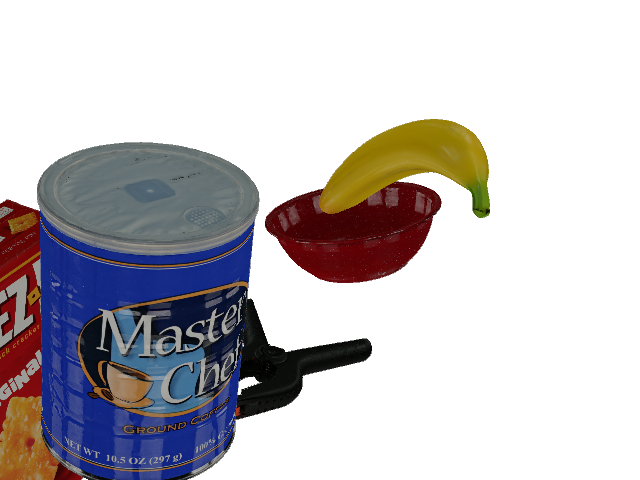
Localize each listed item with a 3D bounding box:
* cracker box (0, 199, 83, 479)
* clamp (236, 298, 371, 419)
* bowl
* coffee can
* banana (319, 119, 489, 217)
[{"bbox_3d":[-0.230,0.106,0.743,0.072,0.214,0.164,16,38,27],"label":"cracker box"},{"bbox_3d":[-0.043,0.133,1.139,0.165,0.036,0.209,14,26,12],"label":"clamp"},{"bbox_3d":[0.033,-0.004,0.974,0.162,0.055,0.162,-8,20,3],"label":"bowl"},{"bbox_3d":[-0.087,0.036,0.531,0.102,0.140,0.103,6,29,-3],"label":"coffee can"},{"bbox_3d":[0.060,-0.053,0.769,0.037,0.069,0.198,32,-14,-27],"label":"banana"}]
